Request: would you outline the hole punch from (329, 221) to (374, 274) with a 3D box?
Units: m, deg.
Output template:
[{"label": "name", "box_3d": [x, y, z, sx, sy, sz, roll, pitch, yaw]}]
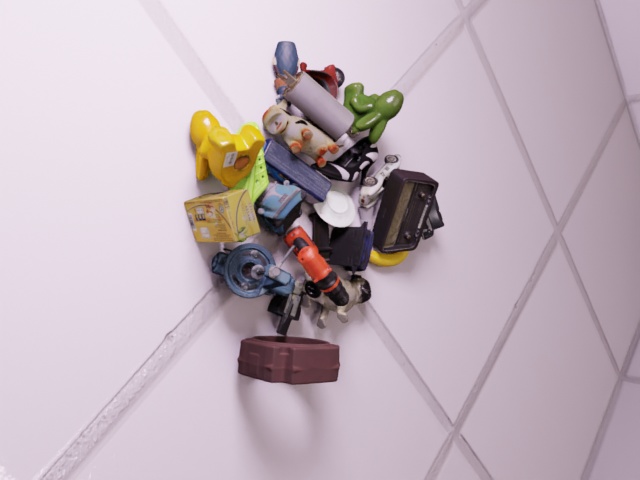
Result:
[{"label": "hole punch", "box_3d": [0.093, 0.027, 1.427, 0.092, 0.116, 0.142, 29, 72, -46]}]

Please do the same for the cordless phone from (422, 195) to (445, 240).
[{"label": "cordless phone", "box_3d": [0.271, -0.054, 1.610, 0.184, 0.089, 0.146, -30, 111, -24]}]

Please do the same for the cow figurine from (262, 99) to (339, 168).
[{"label": "cow figurine", "box_3d": [-0.057, -0.261, 1.285, 0.194, 0.127, 0.085, 20, 118, -44]}]

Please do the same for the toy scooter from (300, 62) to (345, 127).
[{"label": "toy scooter", "box_3d": [-0.006, -0.375, 1.359, 0.135, 0.075, 0.184, 21, 73, -39]}]

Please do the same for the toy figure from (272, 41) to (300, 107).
[{"label": "toy figure", "box_3d": [-0.081, -0.401, 1.306, 0.058, 0.064, 0.154, -24, 116, -76]}]

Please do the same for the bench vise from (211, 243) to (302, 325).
[{"label": "bench vise", "box_3d": [-0.118, 0.082, 1.174, 0.223, 0.241, 0.129, 33, 72, -19]}]

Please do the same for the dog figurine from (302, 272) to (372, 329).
[{"label": "dog figurine", "box_3d": [0.047, 0.118, 1.408, 0.190, 0.121, 0.172, -41, 116, -51]}]

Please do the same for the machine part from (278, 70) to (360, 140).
[{"label": "machine part", "box_3d": [-0.002, -0.319, 1.282, 0.243, 0.079, 0.079, 35, 68, -25]}]

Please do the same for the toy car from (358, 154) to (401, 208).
[{"label": "toy car", "box_3d": [0.171, -0.167, 1.501, 0.202, 0.056, 0.073, -46, 158, -34]}]

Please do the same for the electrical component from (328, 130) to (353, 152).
[{"label": "electrical component", "box_3d": [0.040, -0.269, 1.394, 0.045, 0.078, 0.102, 45, 61, -23]}]

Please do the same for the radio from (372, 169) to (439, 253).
[{"label": "radio", "box_3d": [0.234, -0.078, 1.491, 0.131, 0.073, 0.229, 0, 121, -28]}]

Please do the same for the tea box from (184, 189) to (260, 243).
[{"label": "tea box", "box_3d": [-0.208, -0.049, 1.126, 0.068, 0.170, 0.098, -25, 108, -38]}]

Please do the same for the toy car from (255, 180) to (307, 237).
[{"label": "toy car", "box_3d": [-0.100, -0.082, 1.256, 0.103, 0.161, 0.109, 40, 76, 7]}]

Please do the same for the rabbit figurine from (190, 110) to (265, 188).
[{"label": "rabbit figurine", "box_3d": [-0.214, -0.202, 1.145, 0.122, 0.173, 0.162, -28, 152, -35]}]

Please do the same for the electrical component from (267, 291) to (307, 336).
[{"label": "electrical component", "box_3d": [-0.085, 0.171, 1.314, 0.074, 0.048, 0.119, 25, 75, -38]}]

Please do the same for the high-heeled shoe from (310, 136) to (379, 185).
[{"label": "high-heeled shoe", "box_3d": [0.071, -0.224, 1.415, 0.248, 0.086, 0.145, 5, 95, -52]}]

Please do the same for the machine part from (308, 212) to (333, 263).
[{"label": "machine part", "box_3d": [-0.003, -0.004, 1.390, 0.084, 0.039, 0.138, 2, 91, -36]}]

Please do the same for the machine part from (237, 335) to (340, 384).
[{"label": "machine part", "box_3d": [-0.069, 0.269, 1.227, 0.201, 0.201, 0.087, 11, 81, -40]}]

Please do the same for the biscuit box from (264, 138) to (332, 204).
[{"label": "biscuit box", "box_3d": [-0.068, -0.165, 1.305, 0.202, 0.059, 0.063, 35, 69, -29]}]

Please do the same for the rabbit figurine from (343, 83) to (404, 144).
[{"label": "rabbit figurine", "box_3d": [0.139, -0.344, 1.419, 0.121, 0.170, 0.159, 33, 69, -35]}]
